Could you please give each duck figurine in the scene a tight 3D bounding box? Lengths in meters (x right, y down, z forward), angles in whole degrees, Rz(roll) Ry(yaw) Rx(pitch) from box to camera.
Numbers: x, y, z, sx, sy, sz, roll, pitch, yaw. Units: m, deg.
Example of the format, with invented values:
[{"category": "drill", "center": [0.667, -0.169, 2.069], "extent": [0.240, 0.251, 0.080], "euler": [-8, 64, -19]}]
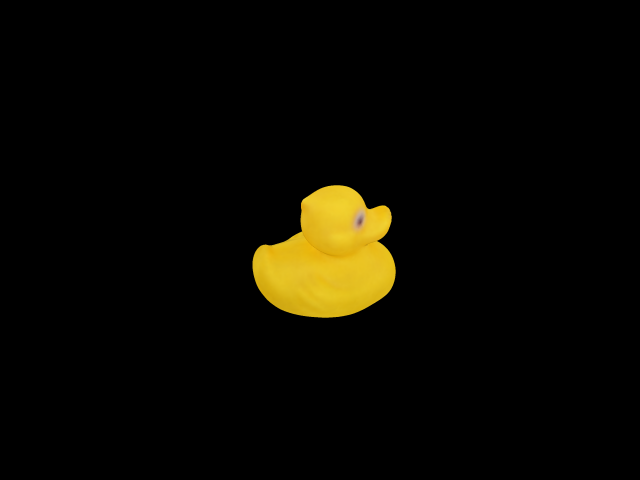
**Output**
[{"category": "duck figurine", "center": [0.004, 0.001, 0.400], "extent": [0.104, 0.086, 0.077], "euler": [-6, 43, -6]}]
